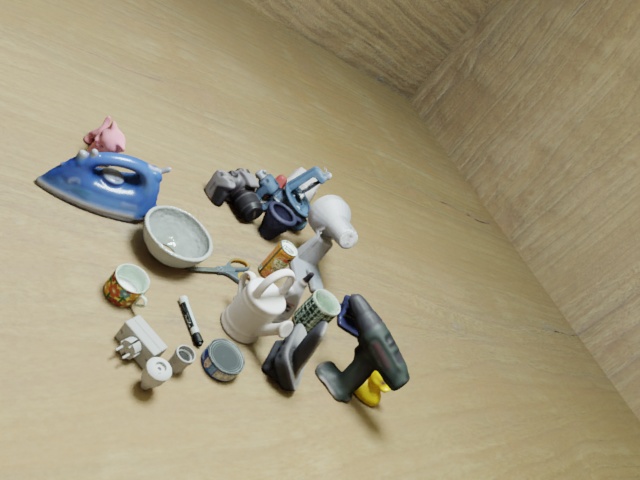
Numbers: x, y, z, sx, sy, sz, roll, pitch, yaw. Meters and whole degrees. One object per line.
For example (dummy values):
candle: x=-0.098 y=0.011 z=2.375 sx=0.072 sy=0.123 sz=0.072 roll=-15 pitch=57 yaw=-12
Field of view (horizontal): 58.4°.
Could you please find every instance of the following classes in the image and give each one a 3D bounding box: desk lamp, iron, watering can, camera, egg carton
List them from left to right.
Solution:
iron: x=-0.457 y=-0.139 z=1.242 sx=0.259 sy=0.141 sz=0.118 roll=15 pitch=38 yaw=-42
camera: x=-0.219 y=-0.127 z=1.583 sx=0.144 sy=0.100 sz=0.136 roll=2 pitch=48 yaw=-52
watering can: x=-0.118 y=0.137 z=1.243 sx=0.173 sy=0.193 sz=0.101 roll=46 pitch=27 yaw=7
egg carton: x=-0.061 y=-0.178 z=1.898 sx=0.107 sy=0.069 sz=0.150 roll=39 pitch=28 yaw=-7
desk lamp: x=0.015 y=0.006 z=1.582 sx=0.118 sy=0.213 sz=0.203 roll=24 pitch=33 yaw=-32

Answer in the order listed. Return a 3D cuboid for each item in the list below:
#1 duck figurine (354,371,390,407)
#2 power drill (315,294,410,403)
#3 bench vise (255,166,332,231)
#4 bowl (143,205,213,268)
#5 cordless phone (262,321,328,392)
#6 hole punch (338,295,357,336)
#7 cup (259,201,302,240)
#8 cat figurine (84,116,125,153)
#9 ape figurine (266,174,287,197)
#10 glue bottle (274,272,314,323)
duck figurine: x=0.126 y=0.342 z=1.394 sx=0.104 sy=0.086 sz=0.078 roll=48 pitch=28 yaw=10
power drill: x=0.089 y=0.267 z=1.318 sx=0.229 sy=0.208 sz=0.076 roll=50 pitch=28 yaw=13
bench vise: x=-0.082 y=-0.145 z=1.660 sx=0.208 sy=0.219 sz=0.121 roll=26 pitch=32 yaw=-29
bowl: x=-0.328 y=0.006 z=1.280 sx=0.168 sy=0.074 sz=0.167 roll=32 pitch=29 yaw=-20
cordless phone: x=-0.029 y=0.226 z=1.244 sx=0.094 sy=0.184 sz=0.147 roll=38 pitch=28 yaw=-10
hole punch: x=0.107 y=0.197 z=1.567 sx=0.109 sy=0.091 sz=0.101 roll=32 pitch=29 yaw=-20
cup: x=-0.117 y=-0.044 z=1.608 sx=0.118 sy=0.094 sz=0.091 roll=17 pitch=37 yaw=-40
cat figurine: x=-0.501 y=-0.240 z=1.353 sx=0.067 sy=0.117 sz=0.127 roll=17 pitch=37 yaw=-40
ape figurine: x=-0.133 y=-0.162 z=1.756 sx=0.076 sy=0.092 sz=0.077 roll=-3 pitch=52 yaw=-54
glue bottle: x=-0.069 y=0.131 z=1.339 sx=0.078 sy=0.173 sz=0.037 roll=22 pitch=34 yaw=-34
